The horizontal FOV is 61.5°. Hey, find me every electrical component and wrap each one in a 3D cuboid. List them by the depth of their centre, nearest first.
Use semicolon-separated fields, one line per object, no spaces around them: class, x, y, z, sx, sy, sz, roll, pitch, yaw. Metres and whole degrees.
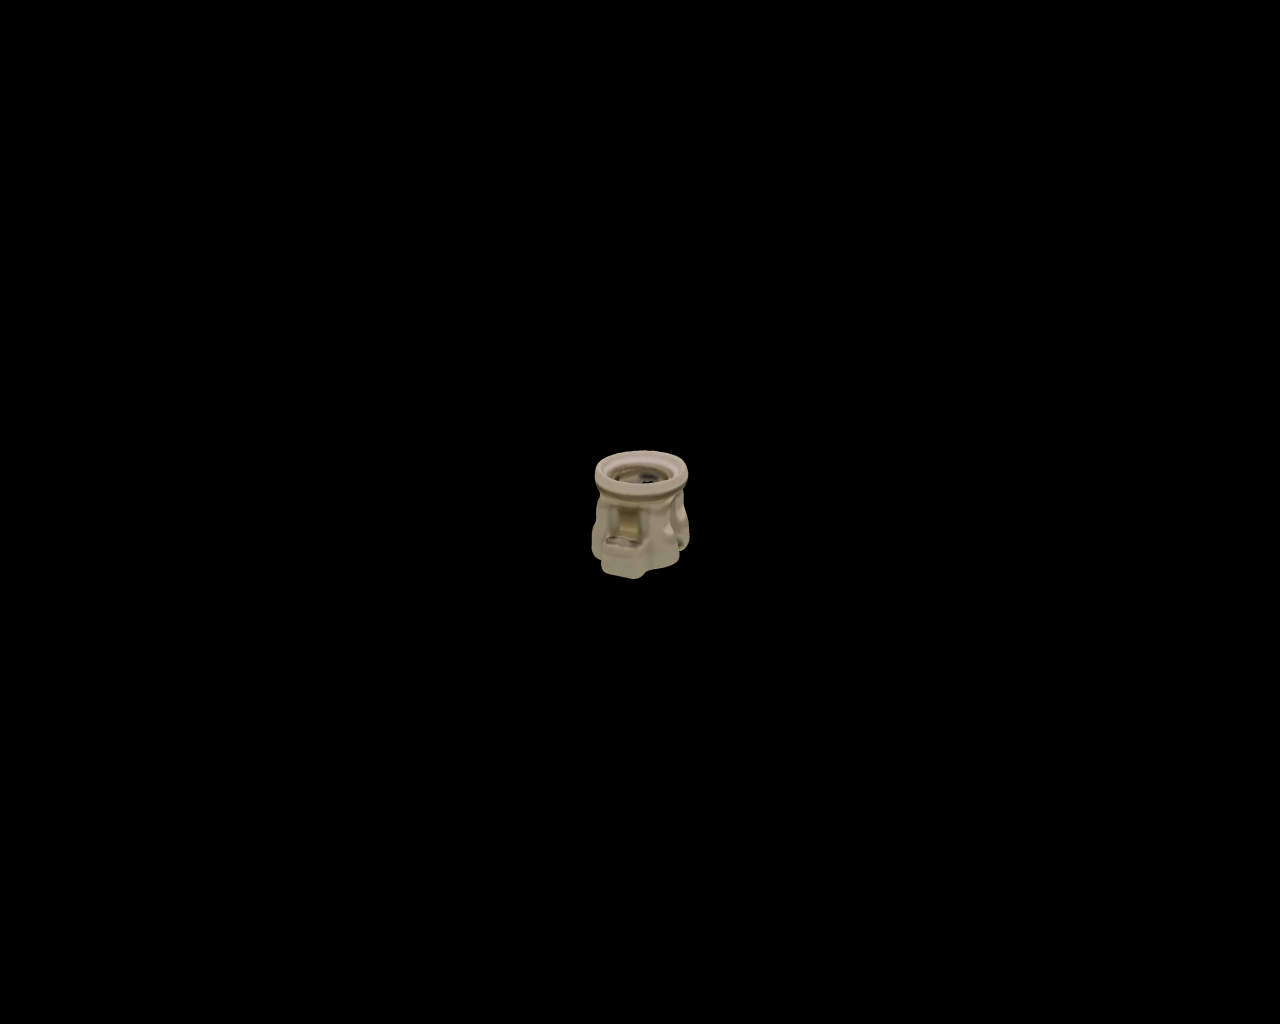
electrical component;0.001;-0.003;0.650;0.058;0.056;0.078;8;26;18
